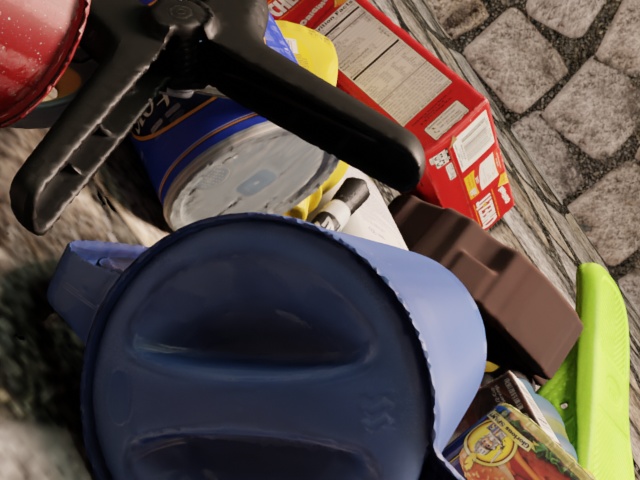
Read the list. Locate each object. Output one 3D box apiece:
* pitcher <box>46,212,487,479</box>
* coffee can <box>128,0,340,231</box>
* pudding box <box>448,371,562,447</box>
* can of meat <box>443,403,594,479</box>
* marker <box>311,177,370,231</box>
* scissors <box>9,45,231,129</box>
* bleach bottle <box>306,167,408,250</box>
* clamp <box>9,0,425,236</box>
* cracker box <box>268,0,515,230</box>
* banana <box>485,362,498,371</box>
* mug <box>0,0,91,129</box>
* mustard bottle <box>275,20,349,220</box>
[{"bbox_3d":[-0.002,0.052,0.482,0.242,0.145,0.149,2,69,-74],"label":"pitcher"},{"bbox_3d":[-0.063,-0.086,0.586,0.140,0.103,0.102,62,18,21],"label":"coffee can"},{"bbox_3d":[0.106,0.150,0.636,0.039,0.090,0.113,35,26,-56],"label":"pudding box"},{"bbox_3d":[0.100,0.149,0.570,0.102,0.083,0.057,45,-19,31],"label":"can of meat"},{"bbox_3d":[-0.004,0.001,0.627,0.020,0.020,0.121,51,50,-15],"label":"marker"},{"bbox_3d":[-0.077,-0.066,0.490,0.201,0.016,0.096,19,43,-5],"label":"scissors"},{"bbox_3d":[0.010,-0.032,0.758,0.102,0.068,0.251,44,18,-36],"label":"bleach bottle"},{"bbox_3d":[-0.051,-0.083,0.473,0.036,0.164,0.210,102,-19,-44],"label":"clamp"},{"bbox_3d":[0.052,-0.107,0.857,0.214,0.072,0.164,46,-5,30],"label":"cracker box"},{"bbox_3d":[0.177,0.159,0.903,0.198,0.037,0.069,53,18,-10],"label":"banana"},{"bbox_3d":[-0.156,-0.102,0.409,0.117,0.093,0.081,30,3,39],"label":"mug"},{"bbox_3d":[-0.028,-0.074,0.690,0.096,0.058,0.191,2,38,-11],"label":"mustard bottle"}]
